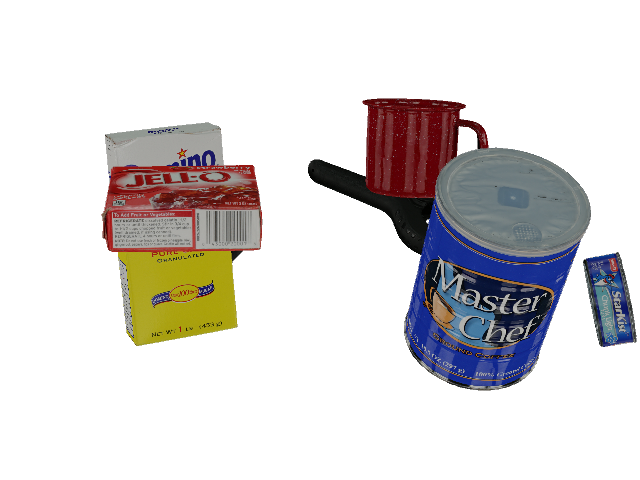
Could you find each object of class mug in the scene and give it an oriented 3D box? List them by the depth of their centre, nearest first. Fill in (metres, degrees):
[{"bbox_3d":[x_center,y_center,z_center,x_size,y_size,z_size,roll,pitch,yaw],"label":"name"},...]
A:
[{"bbox_3d":[0.094,-0.083,0.962,0.117,0.081,0.093,7,13,21],"label":"mug"}]

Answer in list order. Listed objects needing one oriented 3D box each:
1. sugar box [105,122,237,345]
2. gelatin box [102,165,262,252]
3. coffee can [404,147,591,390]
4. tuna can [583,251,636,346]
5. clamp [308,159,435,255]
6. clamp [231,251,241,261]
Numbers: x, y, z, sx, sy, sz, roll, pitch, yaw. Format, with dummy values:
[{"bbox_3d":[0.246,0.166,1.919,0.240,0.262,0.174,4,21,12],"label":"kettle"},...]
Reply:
[{"bbox_3d":[-0.125,-0.006,0.902,0.093,0.176,0.048,-10,18,-20],"label":"sugar box"},{"bbox_3d":[-0.081,-0.021,0.627,0.089,0.030,0.073,-1,23,-7],"label":"gelatin box"},{"bbox_3d":[0.119,0.021,0.746,0.102,0.140,0.103,4,43,-4],"label":"coffee can"},{"bbox_3d":[0.270,0.056,0.997,0.034,0.086,0.086,-11,-2,12],"label":"tuna can"},{"bbox_3d":[0.095,-0.039,1.156,0.164,0.210,0.036,-16,-37,-29],"label":"clamp"},{"bbox_3d":[-0.129,0.036,1.168,0.120,0.039,0.171,-13,40,-3],"label":"clamp"}]
